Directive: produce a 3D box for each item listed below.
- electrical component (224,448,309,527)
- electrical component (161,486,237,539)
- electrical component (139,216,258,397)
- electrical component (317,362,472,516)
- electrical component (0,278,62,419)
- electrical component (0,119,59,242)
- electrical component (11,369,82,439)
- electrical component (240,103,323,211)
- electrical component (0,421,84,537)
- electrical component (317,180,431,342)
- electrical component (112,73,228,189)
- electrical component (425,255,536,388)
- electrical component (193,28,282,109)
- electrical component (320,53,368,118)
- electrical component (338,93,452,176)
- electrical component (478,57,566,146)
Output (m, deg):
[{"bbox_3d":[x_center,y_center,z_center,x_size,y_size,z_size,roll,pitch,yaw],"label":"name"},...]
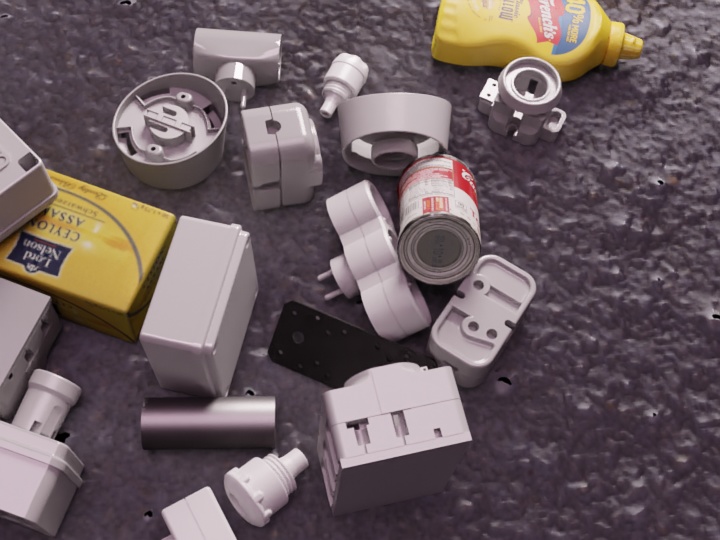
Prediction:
[{"bbox_3d":[-0.068,0.159,0.812,0.062,0.048,0.048,-34,71,-25],"label":"electrical component"},{"bbox_3d":[-0.128,0.208,0.782,0.077,0.047,0.065,-26,68,-14],"label":"electrical component"},{"bbox_3d":[-0.122,0.031,0.834,0.056,0.108,0.108,12,64,5],"label":"electrical component"},{"bbox_3d":[0.019,0.122,0.775,0.089,0.150,0.061,-11,67,-9],"label":"electrical component"},{"bbox_3d":[-0.323,0.045,0.840,0.150,0.061,0.089,20,65,6],"label":"electrical component"},{"bbox_3d":[-0.310,-0.069,0.824,0.109,0.056,0.109,-41,70,-19],"label":"electrical component"},{"bbox_3d":[-0.243,0.105,0.829,0.040,0.040,0.046,20,70,6],"label":"electrical component"},{"bbox_3d":[-0.066,-0.095,0.905,0.059,0.095,0.053,-10,65,-8],"label":"electrical component"},{"bbox_3d":[-0.267,0.145,0.786,0.113,0.078,0.057,18,67,5],"label":"electrical component"},{"bbox_3d":[0.000,0.000,0.889,0.074,0.052,0.138,-26,67,12],"label":"electrical component"},{"bbox_3d":[-0.163,-0.121,0.928,0.099,0.064,0.099,2,64,-3],"label":"electrical component"},{"bbox_3d":[0.096,0.044,0.868,0.054,0.059,0.095,31,66,11],"label":"electrical component"},{"bbox_3d":[-0.112,-0.179,0.971,0.077,0.044,0.079,4,64,-2],"label":"electrical component"},{"bbox_3d":[-0.018,-0.165,0.976,0.035,0.035,0.061,24,68,8],"label":"electrical component"},{"bbox_3d":[0.030,-0.122,0.926,0.099,0.099,0.064,2,70,-3],"label":"electrical component"},{"bbox_3d":[0.149,-0.154,0.968,0.078,0.057,0.058,25,65,8],"label":"electrical component"}]
